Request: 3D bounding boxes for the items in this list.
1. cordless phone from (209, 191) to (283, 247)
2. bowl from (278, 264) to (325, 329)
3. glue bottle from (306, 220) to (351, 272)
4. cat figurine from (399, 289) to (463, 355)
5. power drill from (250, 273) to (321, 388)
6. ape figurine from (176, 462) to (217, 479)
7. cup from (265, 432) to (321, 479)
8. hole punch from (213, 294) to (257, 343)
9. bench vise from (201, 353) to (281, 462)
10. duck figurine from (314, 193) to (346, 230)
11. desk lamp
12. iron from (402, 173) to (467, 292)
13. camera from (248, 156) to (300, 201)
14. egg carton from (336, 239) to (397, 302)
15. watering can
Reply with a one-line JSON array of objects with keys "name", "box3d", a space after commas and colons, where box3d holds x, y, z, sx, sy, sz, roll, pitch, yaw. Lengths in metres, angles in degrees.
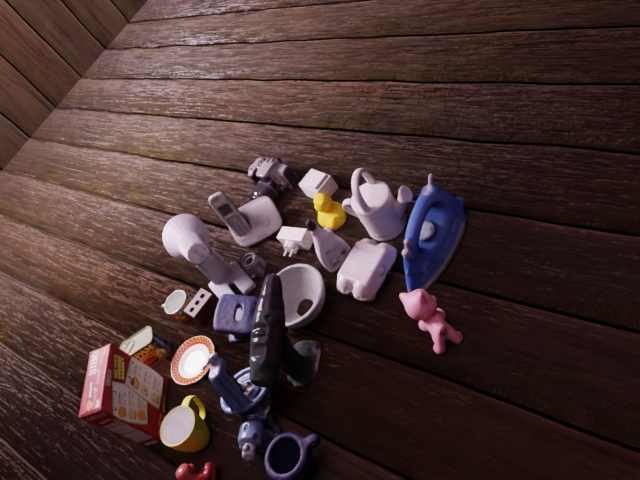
[{"name": "cordless phone", "box3d": [-0.199, -0.078, 1.534, 0.147, 0.186, 0.094, -30, 46, 8]}, {"name": "bowl", "box3d": [-0.052, 0.145, 1.348, 0.167, 0.075, 0.167, -17, 49, 20]}, {"name": "glue bottle", "box3d": [0.012, 0.005, 1.347, 0.078, 0.174, 0.037, -39, 45, 0]}, {"name": "cat figurine", "box3d": [0.217, 0.150, 1.146, 0.067, 0.118, 0.127, -36, 45, 2]}, {"name": "power drill", "box3d": [-0.078, 0.215, 1.215, 0.075, 0.209, 0.229, -9, 52, 26]}, {"name": "ape figurine", "box3d": [-0.263, 0.495, 1.195, 0.077, 0.092, 0.076, -14, 50, 22]}, {"name": "cup", "box3d": [-0.036, 0.422, 1.108, 0.118, 0.095, 0.091, -36, 45, 3]}, {"name": "hole punch", "box3d": [-0.194, 0.185, 1.394, 0.100, 0.091, 0.108, -11, 51, 25]}, {"name": "bench vise", "box3d": [-0.150, 0.327, 1.165, 0.121, 0.220, 0.207, -36, 45, 3]}, {"name": "duck figurine", "box3d": [0.017, -0.081, 1.472, 0.077, 0.086, 0.104, -36, 45, 3]}, {"name": "desk lamp", "box3d": [-0.293, 0.046, 1.476, 0.118, 0.214, 0.202, -45, 45, -6]}, {"name": "iron", "box3d": [0.226, -0.013, 1.250, 0.118, 0.142, 0.258, 7, 61, 36]}, {"name": "camera", "box3d": [-0.157, -0.165, 1.636, 0.142, 0.101, 0.137, 17, 66, 39]}, {"name": "egg carton", "box3d": [0.108, 0.068, 1.312, 0.107, 0.070, 0.150, 15, 65, 39]}, {"name": "watering can", "box3d": [0.130, -0.093, 1.335, 0.172, 0.195, 0.101, -22, 48, 16]}]
